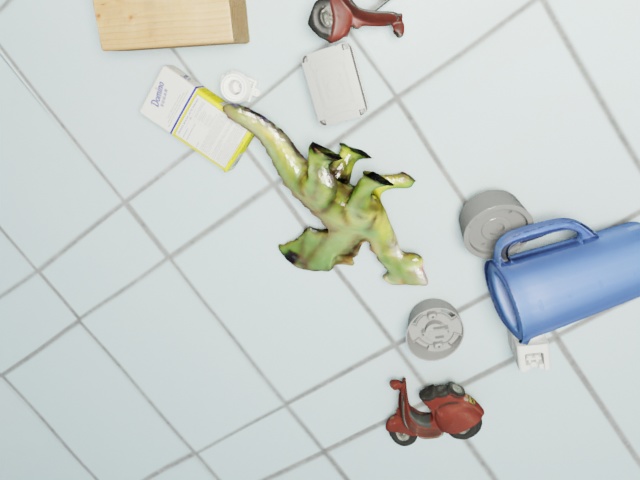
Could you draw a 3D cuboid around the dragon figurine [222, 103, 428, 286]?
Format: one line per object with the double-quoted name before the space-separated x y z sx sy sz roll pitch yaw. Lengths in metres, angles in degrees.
"dragon figurine" 0.003 -0.042 0.843 0.410 0.124 0.238 25 118 1
